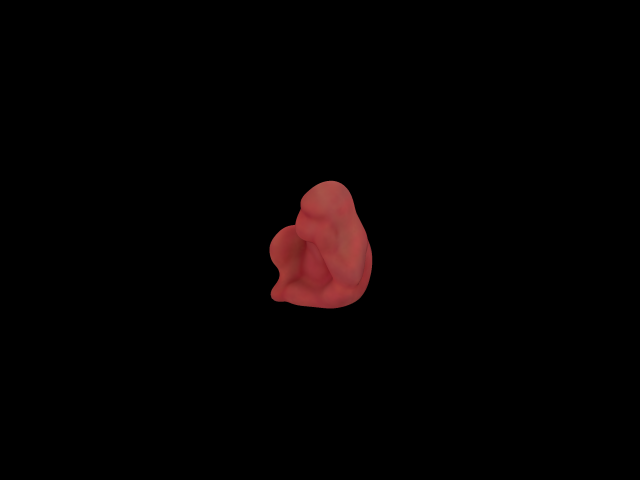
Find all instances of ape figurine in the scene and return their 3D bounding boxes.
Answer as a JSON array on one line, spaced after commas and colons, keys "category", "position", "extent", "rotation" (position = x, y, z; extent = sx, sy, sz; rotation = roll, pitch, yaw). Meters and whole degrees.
[{"category": "ape figurine", "position": [0.004, 0.001, 0.400], "extent": [0.076, 0.092, 0.077], "rotation": [-17, 36, -24]}]
